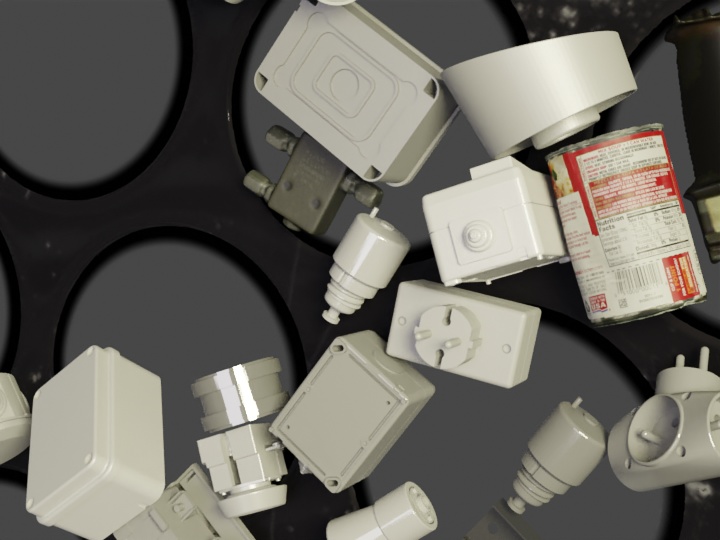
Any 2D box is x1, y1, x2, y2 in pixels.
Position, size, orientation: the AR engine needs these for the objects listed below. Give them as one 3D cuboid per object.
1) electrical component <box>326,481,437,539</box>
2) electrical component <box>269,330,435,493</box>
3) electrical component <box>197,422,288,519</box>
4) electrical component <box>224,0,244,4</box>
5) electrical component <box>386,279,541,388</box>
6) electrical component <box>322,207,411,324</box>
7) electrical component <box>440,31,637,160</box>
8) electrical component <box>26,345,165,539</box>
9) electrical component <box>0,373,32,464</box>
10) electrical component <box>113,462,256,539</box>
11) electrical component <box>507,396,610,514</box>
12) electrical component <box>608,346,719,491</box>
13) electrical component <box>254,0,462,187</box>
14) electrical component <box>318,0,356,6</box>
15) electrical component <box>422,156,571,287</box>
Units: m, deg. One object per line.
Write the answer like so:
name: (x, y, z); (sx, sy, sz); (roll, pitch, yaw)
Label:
electrical component: (0.017, 0.166, 0.694); (0.065, 0.044, 0.044); (-35, 79, 17)
electrical component: (-0.006, 0.093, 0.689); (0.062, 0.061, 0.096); (42, 108, 17)
electrical component: (-0.077, 0.137, 0.732); (0.066, 0.048, 0.055); (-20, 77, 23)
electrical component: (-0.073, -0.231, 0.680); (0.060, 0.108, 0.108); (-17, 85, 18)
electrical component: (0.056, 0.039, 0.650); (0.083, 0.076, 0.047); (14, 98, 23)
electrical component: (0.000, 0.000, 0.693); (0.040, 0.040, 0.078); (37, 107, 18)
electrical component: (0.104, -0.105, 0.611); (0.099, 0.099, 0.064); (-26, 88, 23)
electrical component: (-0.183, 0.118, 0.741); (0.078, 0.057, 0.113); (-37, 40, 21)
electrical component: (-0.285, 0.117, 0.806); (0.080, 0.080, 0.051); (-36, 73, 21)
electrical component: (-0.109, 0.207, 0.739); (0.078, 0.063, 0.121); (-46, 75, 19)
electrical component: (0.117, 0.115, 0.646); (0.040, 0.040, 0.078); (42, 108, 17)
electrical component: (0.184, 0.080, 0.605); (0.077, 0.044, 0.079); (-32, 37, 54)
electrical component: (0.001, -0.113, 0.677); (0.113, 0.057, 0.078); (41, 108, 17)
electrical component: (-0.014, -0.189, 0.645); (0.043, 0.081, 0.043); (0, 116, -1)
electrical component: (0.079, -0.028, 0.625); (0.062, 0.096, 0.061); (-17, 83, 24)
